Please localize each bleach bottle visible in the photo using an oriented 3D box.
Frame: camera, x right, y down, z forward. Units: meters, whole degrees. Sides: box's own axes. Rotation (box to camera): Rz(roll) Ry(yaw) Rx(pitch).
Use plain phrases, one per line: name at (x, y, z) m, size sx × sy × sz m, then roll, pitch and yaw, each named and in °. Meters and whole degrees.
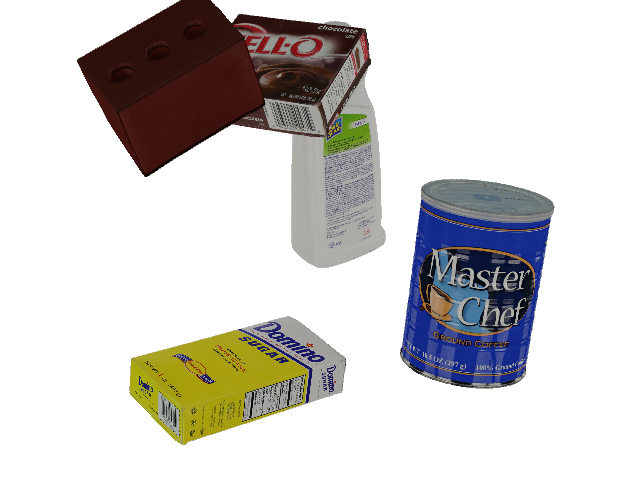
bleach bottle at (0.019, -0.098, 1.068) m, size 0.102 × 0.251 × 0.068 m, roll -22°, pitch 40°, yaw -31°

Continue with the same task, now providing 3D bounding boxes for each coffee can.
coffee can at (0.122, 0.032, 0.842) m, size 0.103 × 0.140 × 0.103 m, roll 5°, pitch 17°, yaw -2°

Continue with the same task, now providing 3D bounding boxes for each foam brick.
foam brick at (-0.078, -0.083, 0.564) m, size 0.078 × 0.053 × 0.051 m, roll -33°, pitch -35°, yaw -10°

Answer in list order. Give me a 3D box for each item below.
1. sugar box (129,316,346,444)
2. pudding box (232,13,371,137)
sugar box at (-0.073, 0.122, 0.968) m, size 0.175 × 0.048 × 0.093 m, roll -16°, pitch 33°, yaw -35°
pudding box at (-0.030, -0.125, 0.799) m, size 0.114 × 0.090 × 0.039 m, roll 13°, pitch -37°, yaw 22°
